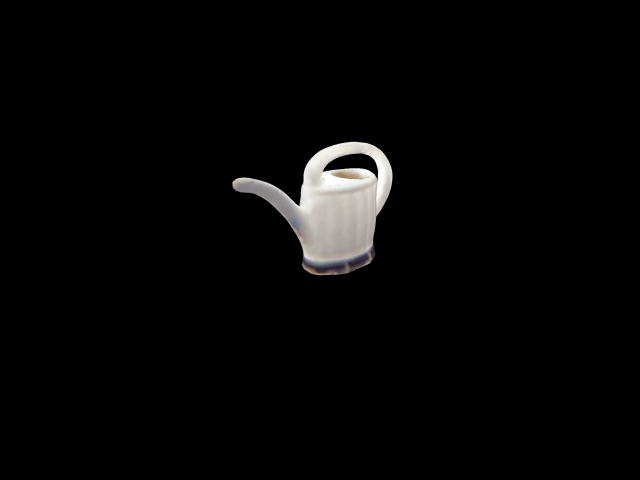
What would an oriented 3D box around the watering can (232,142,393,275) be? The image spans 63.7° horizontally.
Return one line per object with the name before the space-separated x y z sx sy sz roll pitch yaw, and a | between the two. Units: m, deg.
watering can | 0.003 -0.043 0.850 0.351 0.221 0.105 -19 27 -41
